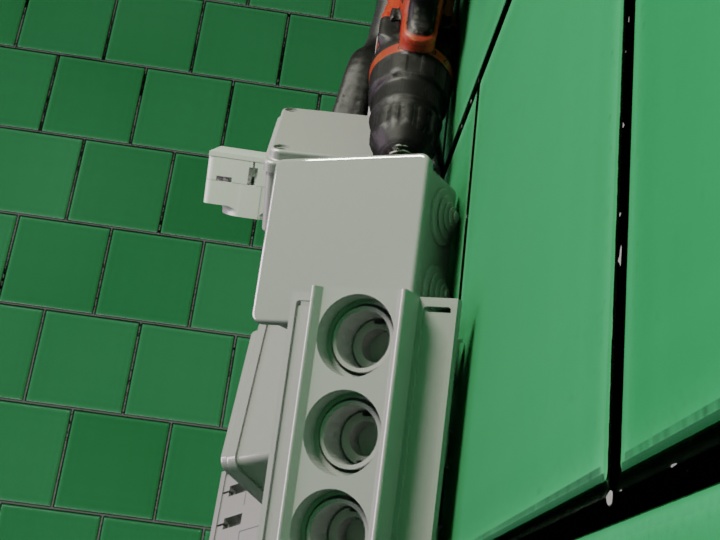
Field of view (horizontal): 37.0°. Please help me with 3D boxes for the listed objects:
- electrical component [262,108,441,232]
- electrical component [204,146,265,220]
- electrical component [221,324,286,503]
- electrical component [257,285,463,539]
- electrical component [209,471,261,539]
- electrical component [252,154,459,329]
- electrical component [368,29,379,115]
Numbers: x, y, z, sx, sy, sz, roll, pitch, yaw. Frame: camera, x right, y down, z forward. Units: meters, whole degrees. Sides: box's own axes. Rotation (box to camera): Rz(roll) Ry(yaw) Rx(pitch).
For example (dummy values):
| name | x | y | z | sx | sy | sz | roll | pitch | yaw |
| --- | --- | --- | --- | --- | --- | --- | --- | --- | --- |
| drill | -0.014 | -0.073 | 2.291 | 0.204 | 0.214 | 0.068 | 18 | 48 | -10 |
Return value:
| name | x | y | z | sx | sy | sz | roll | pitch | yaw |
| --- | --- | --- | --- | --- | --- | --- | --- | --- | --- |
| electrical component | -0.006 | -0.062 | 0.706 | 0.108 | 0.109 | 0.056 | -88 | 4 | -67 |
| electrical component | -0.060 | -0.082 | 1.103 | 0.105 | 0.186 | 0.060 | -97 | 15 | -81 |
| electrical component | -0.027 | 0.100 | 0.677 | 0.108 | 0.056 | 0.108 | 52 | -146 | -39 |
| electrical component | 0.004 | 0.073 | 0.466 | 0.063 | 0.079 | 0.121 | 30 | -116 | -62 |
| electrical component | -0.054 | 0.238 | 0.747 | 0.105 | 0.060 | 0.186 | 44 | -143 | -35 |
| electrical component | 0.000 | -0.009 | 0.555 | 0.048 | 0.100 | 0.099 | 32 | -118 | -59 |
| electrical component | 0.033 | -0.139 | 0.794 | 0.100 | 0.048 | 0.099 | 142 | 135 | -85 |
